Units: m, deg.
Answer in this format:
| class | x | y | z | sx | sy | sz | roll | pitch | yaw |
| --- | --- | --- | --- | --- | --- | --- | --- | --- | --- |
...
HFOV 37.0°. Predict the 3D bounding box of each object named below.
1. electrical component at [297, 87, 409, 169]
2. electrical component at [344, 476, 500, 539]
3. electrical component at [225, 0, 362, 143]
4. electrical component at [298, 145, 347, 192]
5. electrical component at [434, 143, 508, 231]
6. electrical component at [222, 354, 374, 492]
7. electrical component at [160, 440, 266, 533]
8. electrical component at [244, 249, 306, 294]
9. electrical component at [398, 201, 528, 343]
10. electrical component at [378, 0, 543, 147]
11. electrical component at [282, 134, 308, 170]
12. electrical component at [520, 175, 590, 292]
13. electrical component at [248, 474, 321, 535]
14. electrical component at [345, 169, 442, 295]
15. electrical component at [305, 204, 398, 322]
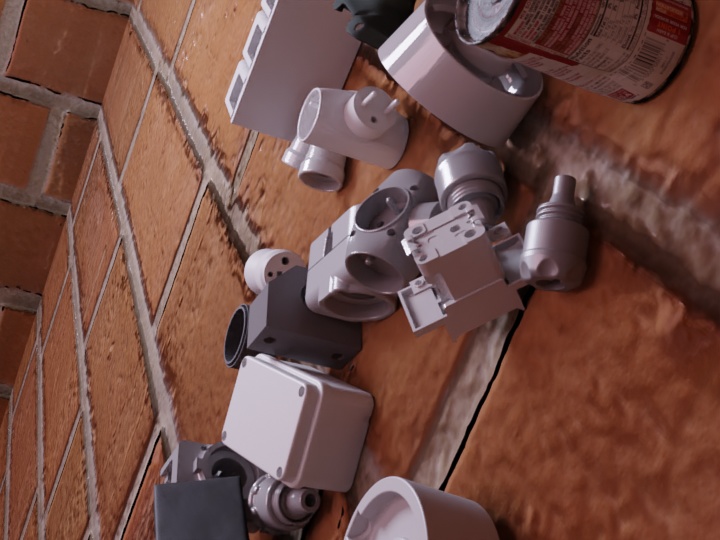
| class | x | y | z | sx | sy | sz | roll | pitch | yaw |
| --- | --- | --- | --- | --- | --- | --- | --- | --- | --- |
| electrical component | 0.003 | -0.116 | 0.827 | 0.079 | 0.077 | 0.044 | -35 | 45 | 57 |
| electrical component | 0.036 | 0.170 | 0.579 | 0.108 | 0.060 | 0.108 | -48 | 34 | 48 |
| electrical component | -0.059 | -0.203 | 1.016 | 0.150 | 0.089 | 0.061 | -66 | 24 | 21 |
| electrical component | -0.030 | -0.098 | 0.946 | 0.040 | 0.040 | 0.046 | -28 | 44 | 61 |
| electrical component | 0.070 | -0.044 | 0.663 | 0.043 | 0.043 | 0.062 | -56 | 30 | 39 |
| electrical component | -0.049 | 0.112 | 0.802 | 0.113 | 0.057 | 0.078 | 15 | 90 | 58 |
| electrical component | -0.116 | 0.180 | 0.899 | 0.055 | 0.089 | 0.050 | -53 | 30 | 42 |
| electrical component | -0.077 | 0.003 | 0.983 | 0.055 | 0.045 | 0.045 | 4 | 79 | 67 |
| electrical component | 0.058 | -0.001 | 0.618 | 0.081 | 0.063 | 0.042 | -27 | 34 | 4 |
| electrical component | 0.062 | -0.121 | 0.664 | 0.064 | 0.099 | 0.099 | -48 | 33 | 36 |
| electrical component | -0.045 | -0.113 | 0.992 | 0.046 | 0.040 | 0.040 | -65 | 23 | 7 |
| electrical component | 0.106 | -0.021 | 0.574 | 0.035 | 0.035 | 0.061 | -24 | 51 | 63 |
| electrical component | -0.052 | 0.175 | 0.813 | 0.062 | 0.048 | 0.048 | -23 | 55 | 55 |
| electrical component | 0.039 | -0.027 | 0.714 | 0.079 | 0.044 | 0.077 | -1 | 49 | 38 |
| electrical component | 0.000 | 0.000 | 0.787 | 0.095 | 0.054 | 0.059 | -39 | 41 | 56 |
